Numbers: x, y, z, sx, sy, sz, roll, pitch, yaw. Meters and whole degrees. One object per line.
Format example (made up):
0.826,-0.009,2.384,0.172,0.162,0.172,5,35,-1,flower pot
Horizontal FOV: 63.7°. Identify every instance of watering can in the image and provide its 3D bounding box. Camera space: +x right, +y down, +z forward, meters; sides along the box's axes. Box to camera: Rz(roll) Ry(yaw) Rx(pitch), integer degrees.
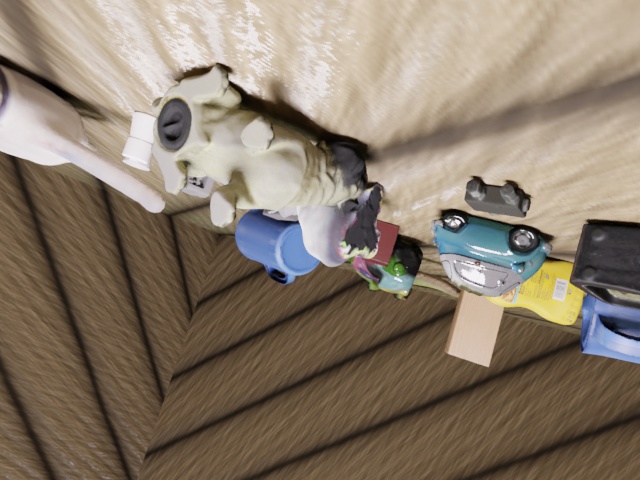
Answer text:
-0.375,-0.149,0.689,0.350,0.104,0.222,31,180,22,watering can

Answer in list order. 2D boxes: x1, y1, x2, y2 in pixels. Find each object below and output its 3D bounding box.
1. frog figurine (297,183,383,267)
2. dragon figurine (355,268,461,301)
0.002,-0.037,0.741,0.161,0.124,0.134,23,146,40,frog figurine
0.135,0.047,1.276,0.411,0.123,0.239,11,163,43,dragon figurine
